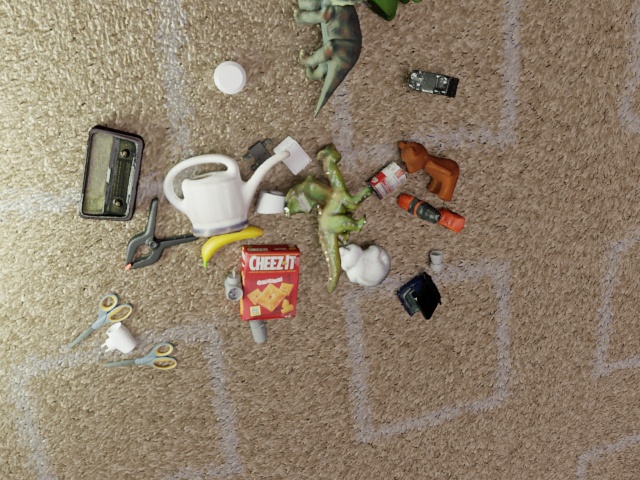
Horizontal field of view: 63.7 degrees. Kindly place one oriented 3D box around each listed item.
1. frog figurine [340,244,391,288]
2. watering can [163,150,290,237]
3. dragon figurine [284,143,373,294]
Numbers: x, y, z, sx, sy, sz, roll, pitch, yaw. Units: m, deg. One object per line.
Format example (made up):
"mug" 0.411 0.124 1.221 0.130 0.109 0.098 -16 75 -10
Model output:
"frog figurine" 0.131 0.067 1.557 0.158 0.125 0.136 31 117 -35
"watering can" -0.237 -0.123 1.368 0.347 0.105 0.221 -8 109 3
"dragon figurine" 0.004 -0.073 1.442 0.241 0.122 0.413 21 81 -24
